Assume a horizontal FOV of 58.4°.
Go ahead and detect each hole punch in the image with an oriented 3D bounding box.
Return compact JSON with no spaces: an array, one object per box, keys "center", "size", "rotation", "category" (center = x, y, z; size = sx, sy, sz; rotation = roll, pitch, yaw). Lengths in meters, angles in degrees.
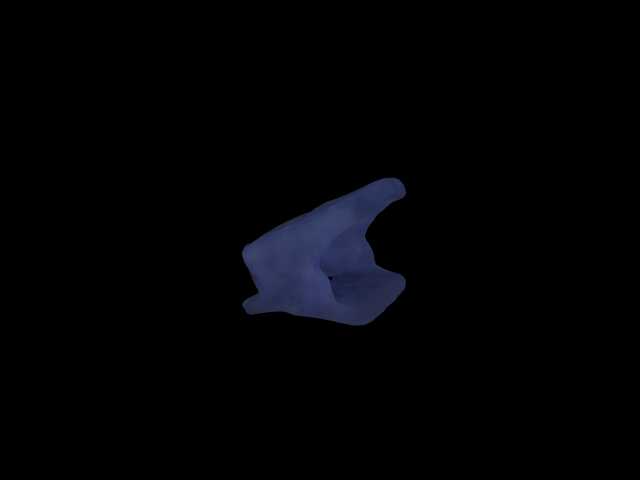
[{"center":[0.004,0.001,0.400],"size":[0.100,0.091,0.109],"rotation":[6,15,23],"category":"hole punch"}]
